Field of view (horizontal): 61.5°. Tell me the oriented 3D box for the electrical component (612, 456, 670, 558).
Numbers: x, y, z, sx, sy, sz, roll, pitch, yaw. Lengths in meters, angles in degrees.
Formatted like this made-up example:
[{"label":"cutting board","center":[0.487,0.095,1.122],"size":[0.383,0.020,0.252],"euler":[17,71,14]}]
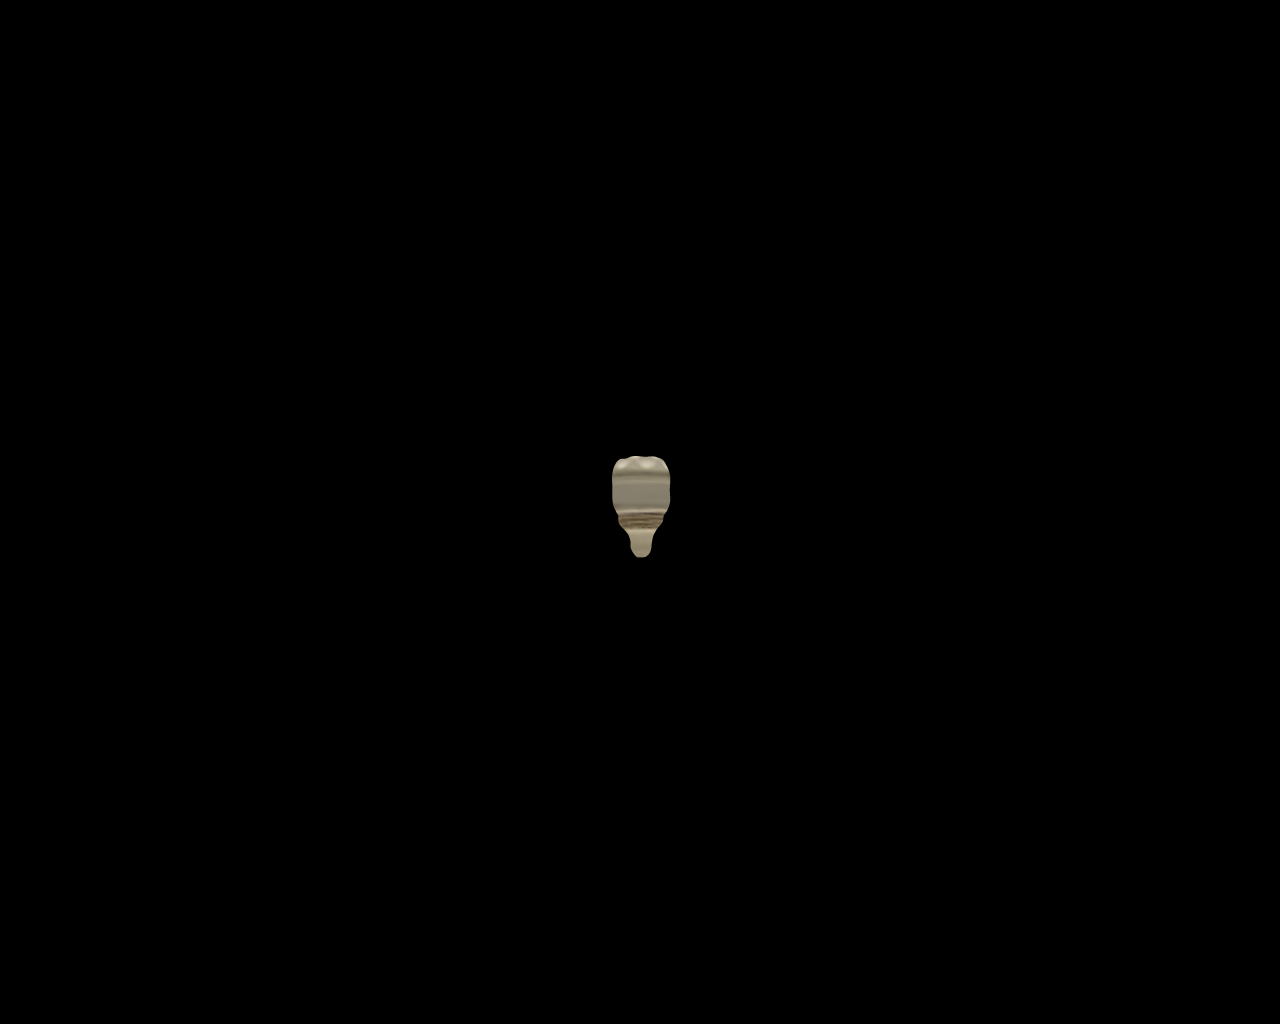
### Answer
[{"label":"electrical component","center":[0.001,-0.003,0.650],"size":[0.035,0.061,0.035],"euler":[0,-2,0]}]
